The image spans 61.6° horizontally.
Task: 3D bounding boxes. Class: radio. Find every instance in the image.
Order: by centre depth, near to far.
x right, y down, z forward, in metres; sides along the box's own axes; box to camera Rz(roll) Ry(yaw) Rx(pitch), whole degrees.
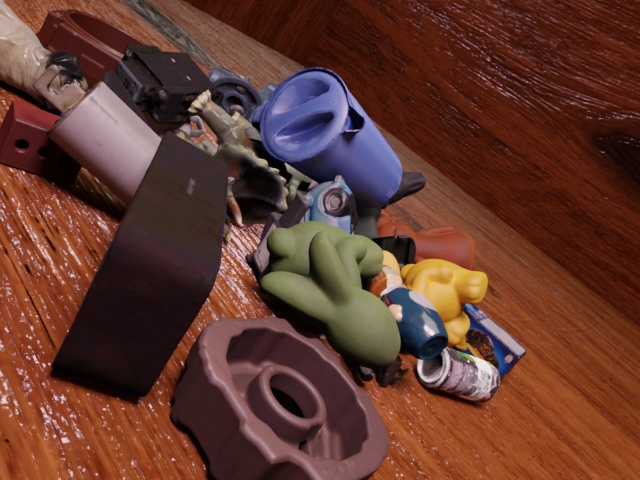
[{"bbox_3d":[-0.137,0.008,0.446,0.073,0.131,0.230,28,20,-18],"label":"radio"}]

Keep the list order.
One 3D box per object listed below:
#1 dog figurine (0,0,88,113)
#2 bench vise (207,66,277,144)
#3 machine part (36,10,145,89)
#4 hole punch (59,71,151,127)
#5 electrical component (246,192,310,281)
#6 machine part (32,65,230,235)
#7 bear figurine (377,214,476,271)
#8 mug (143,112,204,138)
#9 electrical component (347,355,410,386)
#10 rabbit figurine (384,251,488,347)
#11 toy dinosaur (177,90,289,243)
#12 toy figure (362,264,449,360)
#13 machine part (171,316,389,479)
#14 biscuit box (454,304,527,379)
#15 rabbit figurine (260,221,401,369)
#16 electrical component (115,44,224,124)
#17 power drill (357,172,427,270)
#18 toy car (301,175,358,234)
[{"bbox_3d":[-0.410,-0.251,0.715,0.190,0.121,0.172,45,2,-36],"label":"dog figurine"},{"bbox_3d":[-0.148,-0.253,1.107,0.223,0.129,0.241,37,37,-21],"label":"bench vise"},{"bbox_3d":[-0.355,-0.302,0.913,0.201,0.087,0.201,30,18,-12],"label":"machine part"},{"bbox_3d":[-0.265,-0.132,0.677,0.115,0.092,0.142,58,0,-35],"label":"hole punch"},{"bbox_3d":[-0.038,0.001,0.651,0.047,0.119,0.075,19,21,-37],"label":"electrical component"},{"bbox_3d":[-0.192,-0.077,0.565,0.243,0.079,0.079,45,12,-28],"label":"machine part"},{"bbox_3d":[0.181,0.031,0.994,0.196,0.131,0.120,5,58,1],"label":"bear figurine"},{"bbox_3d":[-0.234,-0.184,0.846,0.109,0.081,0.107,17,34,-41],"label":"mug"},{"bbox_3d":[0.061,0.127,0.632,0.078,0.045,0.102,-8,34,-22],"label":"electrical component"},{"bbox_3d":[0.136,0.084,0.760,0.162,0.121,0.173,38,38,18],"label":"rabbit figurine"},{"bbox_3d":[-0.111,-0.107,0.812,0.192,0.131,0.405,47,15,1],"label":"toy dinosaur"},{"bbox_3d":[0.090,0.074,0.632,0.155,0.058,0.064,52,-11,45],"label":"toy figure"},{"bbox_3d":[-0.029,0.136,0.434,0.179,0.056,0.179,32,19,-12],"label":"machine part"},{"bbox_3d":[0.223,0.131,0.855,0.203,0.062,0.059,43,21,24],"label":"biscuit box"},{"bbox_3d":[0.021,0.050,0.551,0.159,0.121,0.170,44,4,-44],"label":"rabbit figurine"},{"bbox_3d":[-0.226,-0.226,0.780,0.115,0.058,0.134,46,35,17],"label":"electrical component"},{"bbox_3d":[0.099,-0.043,0.917,0.232,0.085,0.207,-7,48,-7],"label":"power drill"},{"bbox_3d":[-0.002,-0.002,0.732,0.103,0.161,0.109,-1,-11,12],"label":"toy car"}]
